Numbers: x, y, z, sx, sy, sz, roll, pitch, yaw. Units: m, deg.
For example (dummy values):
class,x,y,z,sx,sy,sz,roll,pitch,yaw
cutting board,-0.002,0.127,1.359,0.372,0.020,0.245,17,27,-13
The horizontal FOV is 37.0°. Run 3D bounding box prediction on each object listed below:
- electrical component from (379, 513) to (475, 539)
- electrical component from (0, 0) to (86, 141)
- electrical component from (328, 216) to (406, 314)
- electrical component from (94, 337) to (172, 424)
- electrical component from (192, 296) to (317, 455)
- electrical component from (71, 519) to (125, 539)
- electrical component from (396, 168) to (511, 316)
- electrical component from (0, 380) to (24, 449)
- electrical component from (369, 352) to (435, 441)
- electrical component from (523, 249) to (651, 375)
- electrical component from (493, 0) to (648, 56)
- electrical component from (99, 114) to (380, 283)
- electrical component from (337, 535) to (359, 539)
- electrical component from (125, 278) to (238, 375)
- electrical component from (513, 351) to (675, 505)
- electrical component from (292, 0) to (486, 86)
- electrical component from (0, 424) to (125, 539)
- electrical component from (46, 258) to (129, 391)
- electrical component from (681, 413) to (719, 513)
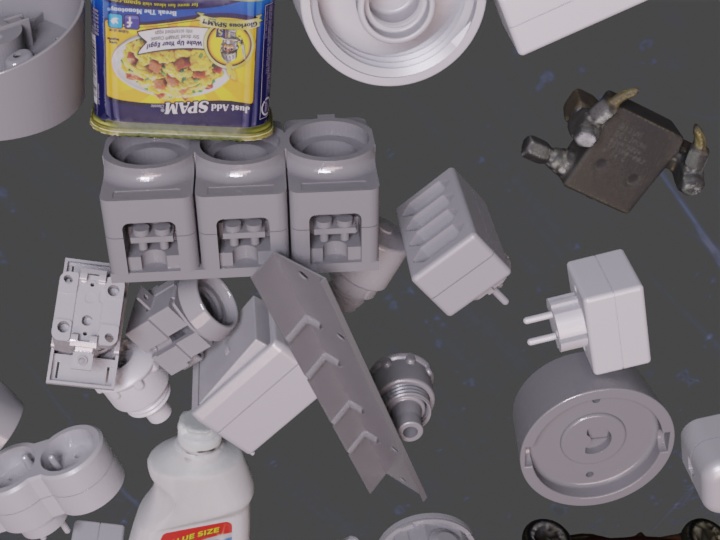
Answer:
class,x,y,z,sx,sy,sz,roll,pitch,yaw
electrical component,0.054,0.233,0.841,0.080,0.051,0.080,-3,124,-4
electrical component,-0.190,-0.113,0.559,0.099,0.099,0.064,-1,130,-5
electrical component,0.000,0.000,0.687,0.040,0.040,0.078,21,119,-19
electrical component,-0.148,0.078,0.721,0.048,0.048,0.062,-20,130,7
electrical component,-0.073,0.070,0.711,0.096,0.061,0.061,-41,118,18
electrical component,-0.217,0.229,0.790,0.076,0.083,0.047,10,122,-12
electrical component,0.067,-0.007,0.663,0.047,0.083,0.076,-37,120,17
electrical component,-0.281,0.099,0.720,0.077,0.044,0.079,37,113,-26
electrical component,0.031,0.090,0.737,0.048,0.062,0.048,-3,123,-4
electrical component,0.148,0.033,0.720,0.077,0.047,0.065,-14,124,3
electrical component,0.108,-0.172,0.580,0.083,0.047,0.075,-23,124,9
electrical component,-0.067,-0.046,0.619,0.150,0.089,0.061,-3,124,-4
electrical component,-0.016,0.242,0.845,0.043,0.043,0.062,21,120,-19
electrical component,-0.113,0.031,0.693,0.055,0.048,0.066,-29,122,22
electrical component,0.160,0.107,0.763,0.108,0.060,0.108,-3,124,-5
electrical component,0.016,-0.151,0.576,0.108,0.060,0.108,-3,123,-4
electrical component,-0.232,0.165,0.764,0.138,0.052,0.073,-17,123,5
electrical component,-0.167,0.030,0.664,0.042,0.081,0.064,7,163,-12
electrical component,0.296,0.141,0.801,0.095,0.059,0.053,-13,124,2
